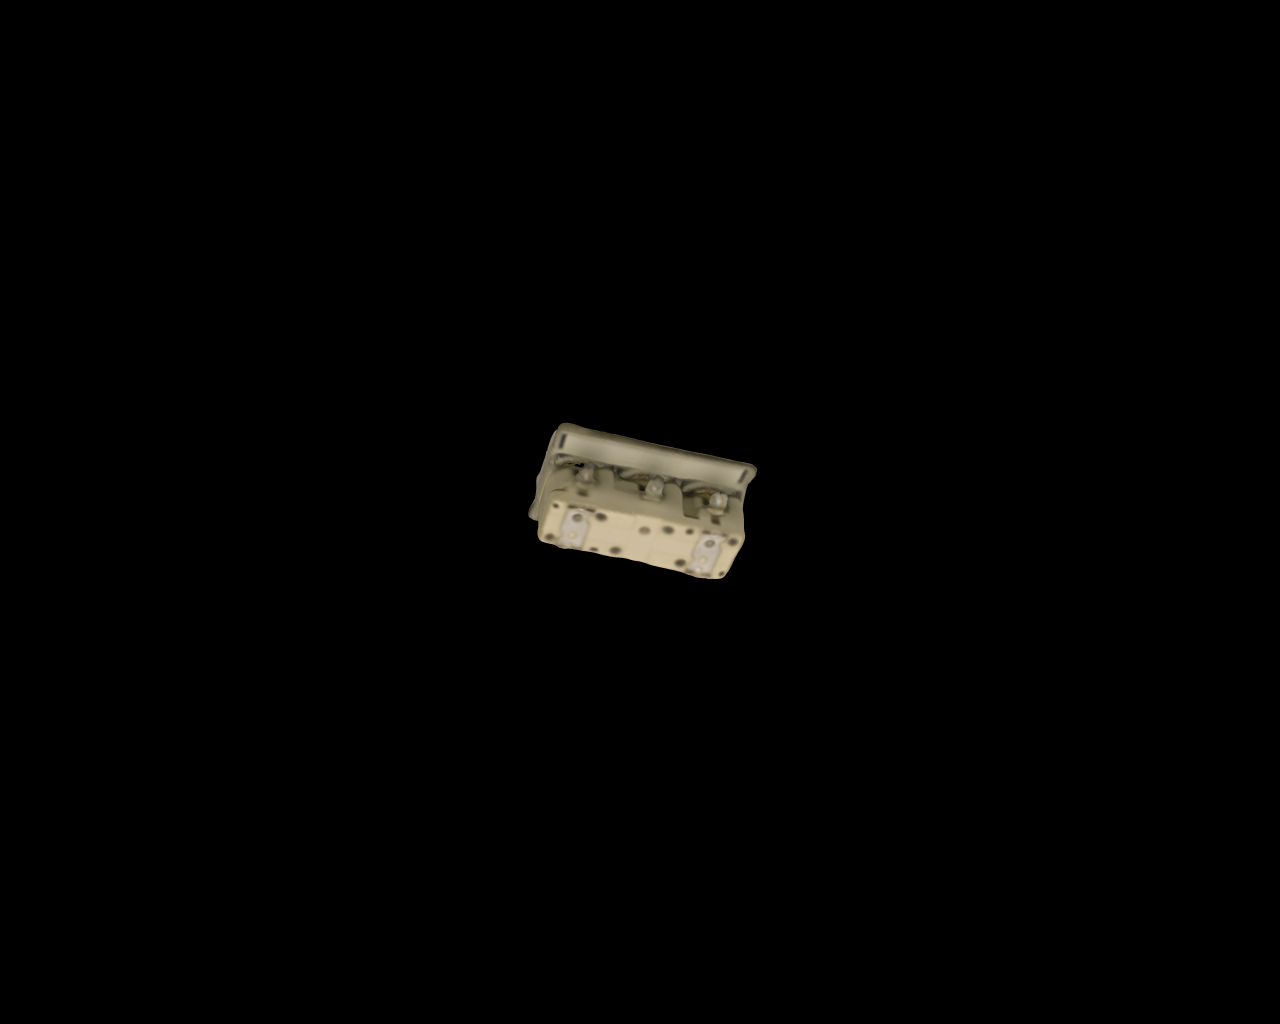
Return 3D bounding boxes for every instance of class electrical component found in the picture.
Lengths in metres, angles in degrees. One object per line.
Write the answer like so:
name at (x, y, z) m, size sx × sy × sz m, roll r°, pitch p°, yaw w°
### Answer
electrical component at (0.001, -0.003, 0.650) m, size 0.121 × 0.063 × 0.078 m, roll 13°, pitch -47°, yaw -12°
